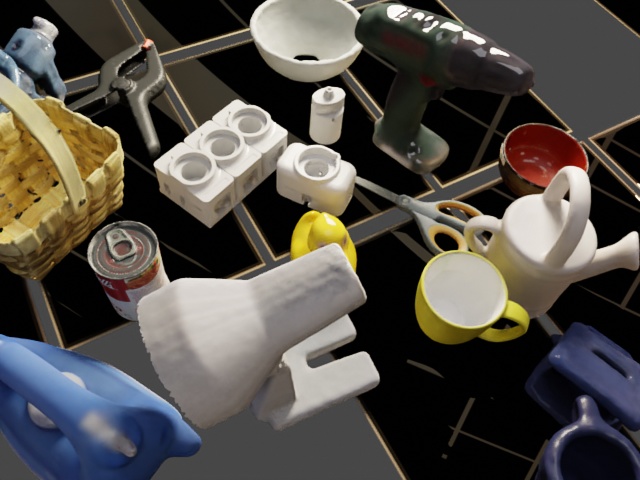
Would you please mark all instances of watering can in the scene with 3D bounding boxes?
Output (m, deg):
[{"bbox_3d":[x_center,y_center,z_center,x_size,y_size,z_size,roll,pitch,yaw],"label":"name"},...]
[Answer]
[{"bbox_3d":[0.248,0.000,0.614,0.173,0.194,0.101,-5,58,-8],"label":"watering can"}]

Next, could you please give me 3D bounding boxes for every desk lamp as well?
[{"bbox_3d":[-0.042,0.091,0.519,0.203,0.213,0.117,-20,61,-16],"label":"desk lamp"}]

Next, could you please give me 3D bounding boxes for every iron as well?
[{"bbox_3d":[-0.240,0.141,0.512,0.258,0.141,0.119,29,60,13],"label":"iron"}]

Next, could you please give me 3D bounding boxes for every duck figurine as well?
[{"bbox_3d":[0.006,0.002,0.655,0.077,0.086,0.104,-15,60,-14],"label":"duck figurine"}]

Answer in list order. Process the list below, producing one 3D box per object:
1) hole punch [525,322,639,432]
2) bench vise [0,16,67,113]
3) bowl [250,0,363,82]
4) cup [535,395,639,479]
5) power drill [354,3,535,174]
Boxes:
[{"bbox_3d":[0.283,0.139,0.589,0.108,0.091,0.101,40,63,19],"label":"hole punch"},{"bbox_3d":[-0.408,-0.218,0.681,0.121,0.220,0.207,7,57,0],"label":"bench vise"},{"bbox_3d":[-0.018,-0.287,0.845,0.167,0.075,0.167,2,57,-3],"label":"bowl"},{"bbox_3d":[0.238,0.213,0.535,0.091,0.095,0.118,7,57,0],"label":"cup"},{"bbox_3d":[0.137,-0.185,0.713,0.229,0.208,0.076,39,63,19],"label":"power drill"}]
